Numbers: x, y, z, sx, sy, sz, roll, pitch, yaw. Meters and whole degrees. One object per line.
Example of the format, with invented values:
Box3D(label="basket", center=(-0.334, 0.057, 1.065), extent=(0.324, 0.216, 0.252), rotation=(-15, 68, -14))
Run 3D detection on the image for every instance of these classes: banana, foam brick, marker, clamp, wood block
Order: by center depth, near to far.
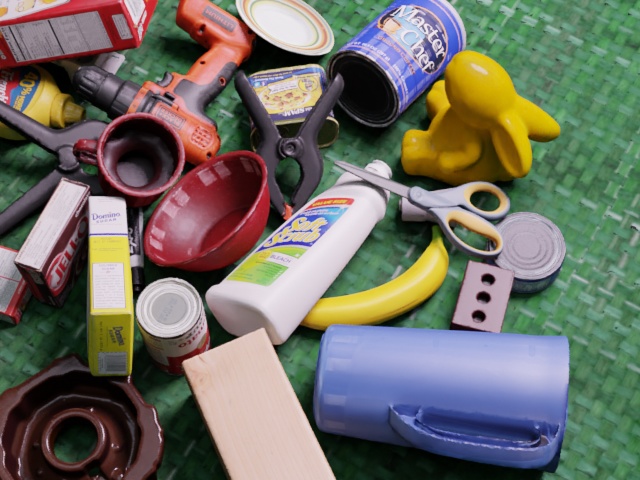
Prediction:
Box3D(label="wood block", center=(-0.052, 0.205, 1.037), extent=(0.090, 0.090, 0.206), rotation=(-23, 64, -11))
Box3D(label="foam brick", center=(0.169, 0.071, 1.125), extent=(0.053, 0.051, 0.078), rotation=(14, 63, 8))
Box3D(label="banana", center=(0.066, 0.057, 1.146), extent=(0.197, 0.037, 0.070), rotation=(-28, 49, -14))
Box3D(label="clamp", center=(-0.044, -0.109, 1.181), extent=(0.120, 0.039, 0.171), rotation=(9, 94, -2))
Box3D(label="marker", center=(-0.204, 0.004, 1.183), extent=(0.020, 0.020, 0.121), rotation=(-6, 62, -2))
Box3D(label="clamp", center=(-0.290, -0.078, 1.203), extent=(0.209, 0.036, 0.164), rotation=(3, 83, -13))

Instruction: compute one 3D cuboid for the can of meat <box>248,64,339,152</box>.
Box3D(label="can of meat", center=(-0.035, -0.153, 1.243), extent=(0.102, 0.057, 0.084), rotation=(-8, 61, -4))

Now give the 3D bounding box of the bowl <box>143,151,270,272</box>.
Box3D(label="bowl", center=(-0.111, -0.020, 1.151), extent=(0.162, 0.055, 0.162), rotation=(-25, 38, 21))

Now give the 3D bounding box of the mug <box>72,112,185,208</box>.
Box3D(label="mug", center=(-0.210, -0.085, 1.160), extent=(0.117, 0.082, 0.093), rotation=(11, 76, -13))

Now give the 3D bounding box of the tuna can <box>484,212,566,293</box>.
Box3D(label="tuna can", center=(0.224, 0.013, 1.165), extent=(0.086, 0.034, 0.086), rotation=(0, 63, 1))

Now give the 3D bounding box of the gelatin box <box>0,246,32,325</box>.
Box3D(label="gelatin box", center=(-0.356, 0.044, 1.159), extent=(0.089, 0.030, 0.073), rotation=(16, 65, 9))

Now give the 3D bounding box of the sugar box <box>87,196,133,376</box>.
Box3D(label="sugar box", center=(-0.215, 0.044, 1.089), extent=(0.048, 0.093, 0.176), rotation=(1, 42, -11))

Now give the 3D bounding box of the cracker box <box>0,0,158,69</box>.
Box3D(label="cracker box", center=(-0.298, -0.275, 1.233), extent=(0.214, 0.072, 0.164), rotation=(-7, 42, 13))

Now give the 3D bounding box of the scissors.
Box3D(label="scissors", center=(0.121, -0.056, 1.155), extent=(0.202, 0.016, 0.096), rotation=(37, 65, 7))

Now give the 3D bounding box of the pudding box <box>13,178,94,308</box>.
Box3D(label="pudding box", center=(-0.277, 0.004, 1.145), extent=(0.039, 0.090, 0.113), rotation=(17, 63, 10))

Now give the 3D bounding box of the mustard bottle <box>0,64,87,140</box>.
Box3D(label="mustard bottle", center=(-0.366, -0.167, 1.253), extent=(0.192, 0.058, 0.096), rotation=(14, 62, 7))

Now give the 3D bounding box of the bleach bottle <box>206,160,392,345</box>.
Box3D(label="bleach bottle", center=(-0.008, 0.001, 1.152), extent=(0.103, 0.068, 0.250), rotation=(9, 47, 43))

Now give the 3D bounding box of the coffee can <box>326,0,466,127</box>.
Box3D(label="coffee can", center=(0.089, -0.211, 1.232), extent=(0.103, 0.103, 0.140), rotation=(34, 58, 17))

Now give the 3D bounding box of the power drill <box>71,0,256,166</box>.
Box3D(label="power drill", center=(-0.171, -0.197, 1.244), extent=(0.184, 0.057, 0.187), rotation=(31, 66, -9))

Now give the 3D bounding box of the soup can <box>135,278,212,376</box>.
Box3D(label="soup can", center=(-0.149, 0.089, 1.092), extent=(0.068, 0.102, 0.068), rotation=(0, 62, 0))

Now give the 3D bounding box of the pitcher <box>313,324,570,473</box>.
Box3D(label="pitcher", center=(0.118, 0.151, 1.037), extent=(0.243, 0.149, 0.145), rotation=(5, 69, 7))
